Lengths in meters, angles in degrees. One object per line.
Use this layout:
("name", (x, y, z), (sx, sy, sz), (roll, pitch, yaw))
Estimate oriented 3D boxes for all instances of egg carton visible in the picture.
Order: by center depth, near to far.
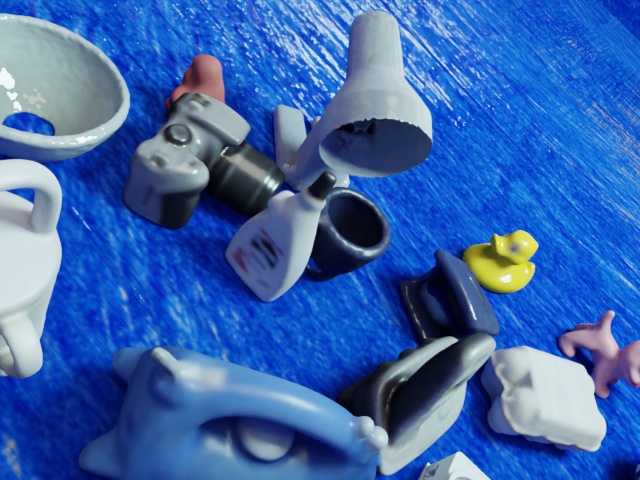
("egg carton", (0.261, 0.187, 0.669), (0.151, 0.069, 0.107), (19, 48, -21))

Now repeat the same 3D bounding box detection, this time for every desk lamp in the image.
("desk lamp", (0.031, -0.142, 0.667), (0.118, 0.213, 0.203), (12, 51, -27))

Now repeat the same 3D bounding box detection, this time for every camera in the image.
("camera", (-0.109, -0.077, 0.601), (0.137, 0.100, 0.143), (32, 44, -9))

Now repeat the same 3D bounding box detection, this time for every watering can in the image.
("watering can", (-0.233, 0.008, 0.381), (0.173, 0.193, 0.101), (39, 44, -2))

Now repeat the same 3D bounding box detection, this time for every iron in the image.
("iron", (-0.036, 0.147, 0.445), (0.259, 0.141, 0.118), (21, 47, -20))

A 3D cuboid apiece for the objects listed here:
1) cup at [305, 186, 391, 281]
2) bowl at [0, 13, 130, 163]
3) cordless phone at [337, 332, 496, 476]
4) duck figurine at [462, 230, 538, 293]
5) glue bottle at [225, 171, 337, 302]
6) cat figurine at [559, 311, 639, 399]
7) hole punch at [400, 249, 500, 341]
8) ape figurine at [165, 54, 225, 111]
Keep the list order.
("cup", (0.006, 0.002, 0.621), (0.118, 0.094, 0.091), (5, 54, -32))
("bowl", (-0.276, -0.132, 0.549), (0.168, 0.074, 0.167), (19, 48, -22))
("cordless phone", (0.115, 0.131, 0.530), (0.148, 0.184, 0.094), (-22, 70, -43))
("duck figurine", (0.261, 0.023, 0.786), (0.105, 0.086, 0.077), (19, 48, -21))
("glue bottle", (-0.031, -0.010, 0.549), (0.078, 0.173, 0.037), (45, 44, 5))
("cat figurine", (0.408, 0.152, 0.762), (0.067, 0.117, 0.127), (-23, 72, -43))
("hole punch", (0.165, 0.068, 0.681), (0.101, 0.091, 0.108), (-2, 58, -35))
("ape figurine", (-0.139, -0.176, 0.665), (0.076, 0.092, 0.078), (50, 44, 9))
